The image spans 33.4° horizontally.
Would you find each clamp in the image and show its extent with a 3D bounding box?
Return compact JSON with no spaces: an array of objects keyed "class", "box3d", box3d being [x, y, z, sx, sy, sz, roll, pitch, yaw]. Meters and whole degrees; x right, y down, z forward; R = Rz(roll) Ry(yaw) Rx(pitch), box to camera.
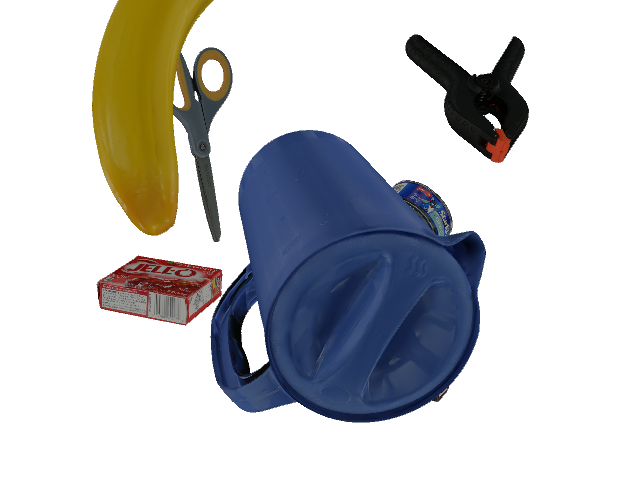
[{"class":"clamp","box3d":[0.142,-0.144,1.016,0.120,0.039,0.171,1,44,1]}]

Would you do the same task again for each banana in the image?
[{"class":"banana","box3d":[-0.070,-0.092,0.508,0.070,0.197,0.037,15,-31,9]}]

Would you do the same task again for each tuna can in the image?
[{"class":"tuna can","box3d":[0.107,-0.025,1.226,0.086,0.086,0.033,0,36,48]}]

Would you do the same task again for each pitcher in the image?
[{"class":"pitcher","box3d":[0.001,0.014,0.743,0.149,0.145,0.243,6,22,-15]}]

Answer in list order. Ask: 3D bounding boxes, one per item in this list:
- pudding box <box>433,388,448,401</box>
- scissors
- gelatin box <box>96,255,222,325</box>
[{"class":"pudding box","box3d":[0.069,0.093,1.003,0.114,0.090,0.039,10,18,21]},{"class":"scissors","box3d":[-0.109,-0.109,1.086,0.096,0.202,0.016,-29,13,-29]},{"class":"gelatin box","box3d":[-0.143,0.042,0.954,0.089,0.030,0.073,9,21,18]}]
